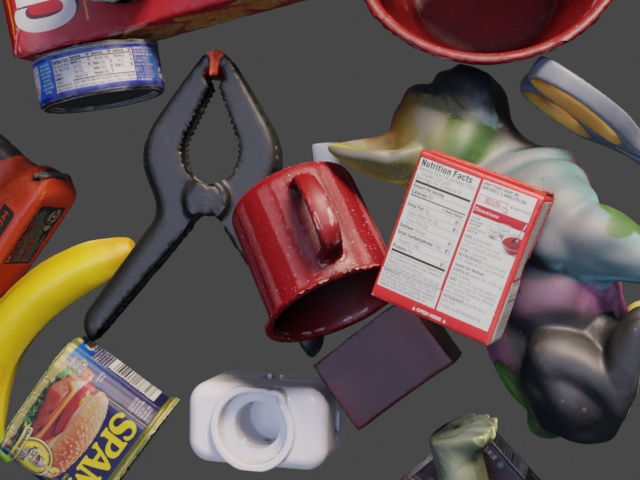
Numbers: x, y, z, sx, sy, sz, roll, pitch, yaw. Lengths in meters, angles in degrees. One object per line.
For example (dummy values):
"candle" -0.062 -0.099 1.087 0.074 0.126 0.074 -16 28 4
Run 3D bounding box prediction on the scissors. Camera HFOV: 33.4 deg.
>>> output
"scissors" 0.197 -0.049 0.651 0.201 0.096 0.016 34 92 -20

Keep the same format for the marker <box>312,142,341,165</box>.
"marker" 0.009 -0.004 0.714 0.020 0.020 0.121 -4 92 16

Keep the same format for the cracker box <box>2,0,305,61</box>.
"cracker box" -0.114 -0.220 0.709 0.214 0.072 0.164 -11 90 17

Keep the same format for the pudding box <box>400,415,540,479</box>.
"pudding box" 0.106 0.183 0.686 0.090 0.039 0.113 -43 81 15

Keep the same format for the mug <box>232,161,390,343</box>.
"mug" -0.004 0.001 0.645 0.093 0.117 0.081 -21 67 -8

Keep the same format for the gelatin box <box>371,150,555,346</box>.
"gelatin box" 0.078 0.003 0.586 0.073 0.030 0.089 23 101 22

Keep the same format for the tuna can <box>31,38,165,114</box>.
"tuna can" -0.148 -0.109 0.718 0.086 0.086 0.034 -10 92 16

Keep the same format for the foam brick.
"foam brick" 0.045 0.077 0.691 0.078 0.051 0.053 -37 82 14

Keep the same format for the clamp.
"clamp" -0.065 -0.020 0.723 0.164 0.036 0.210 10 92 4

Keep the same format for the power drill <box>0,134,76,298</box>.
"power drill" -0.285 -0.041 0.774 0.188 0.057 0.184 39 102 10

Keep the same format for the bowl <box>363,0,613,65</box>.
"bowl" 0.100 -0.164 0.644 0.162 0.055 0.162 -3 69 7

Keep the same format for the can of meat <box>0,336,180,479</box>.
"can of meat" -0.162 0.129 0.742 0.084 0.057 0.102 37 102 1

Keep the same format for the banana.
"banana" -0.208 0.067 0.772 0.069 0.037 0.198 28 105 -18
